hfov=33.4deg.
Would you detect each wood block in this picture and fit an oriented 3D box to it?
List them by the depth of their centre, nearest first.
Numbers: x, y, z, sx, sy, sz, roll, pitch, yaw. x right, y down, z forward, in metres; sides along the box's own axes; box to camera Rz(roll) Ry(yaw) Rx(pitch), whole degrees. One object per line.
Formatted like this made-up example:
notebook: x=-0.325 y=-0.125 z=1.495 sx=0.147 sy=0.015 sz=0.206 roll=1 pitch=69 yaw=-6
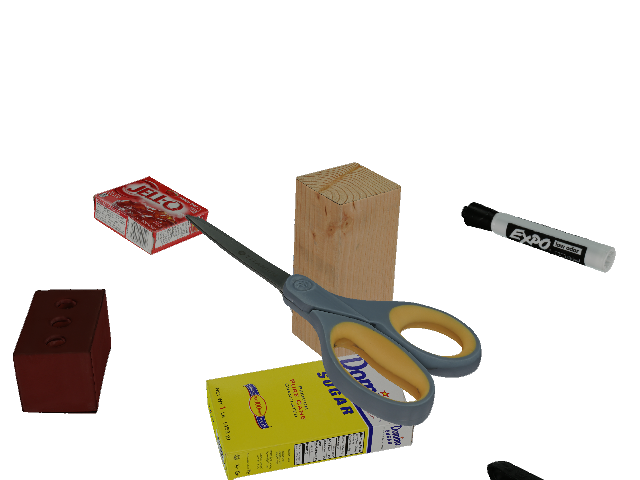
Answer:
wood block: x=0.027 y=0.026 z=1.250 sx=0.090 sy=0.206 sz=0.090 roll=-16 pitch=32 yaw=-32

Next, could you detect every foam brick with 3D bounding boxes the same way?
foam brick: x=-0.178 y=0.077 z=0.745 sx=0.053 sy=0.051 sz=0.078 roll=0 pitch=31 yaw=-3

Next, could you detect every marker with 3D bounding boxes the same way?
marker: x=0.157 y=-0.004 z=0.783 sx=0.121 sy=0.020 sz=0.020 roll=21 pitch=12 yaw=34

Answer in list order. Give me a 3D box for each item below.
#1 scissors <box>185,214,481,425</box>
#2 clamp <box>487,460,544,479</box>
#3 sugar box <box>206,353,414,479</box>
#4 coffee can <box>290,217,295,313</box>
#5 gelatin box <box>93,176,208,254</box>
scissors: x=0.010 y=0.030 z=0.592 sx=0.096 sy=0.016 sz=0.202 roll=-11 pitch=38 yaw=-29
clamp: x=0.215 y=0.241 z=0.835 sx=0.210 sy=0.036 sz=0.164 roll=0 pitch=33 yaw=25
sugar box: x=-0.011 y=0.158 z=0.984 sx=0.176 sy=0.048 sz=0.093 roll=-11 pitch=43 yaw=-11
coffee can: x=0.012 y=0.033 z=1.476 sx=0.103 sy=0.140 sz=0.103 roll=3 pitch=24 yaw=-2
gelatin box: x=-0.167 y=-0.027 z=1.045 sx=0.089 sy=0.030 sz=0.073 roll=30 pitch=35 yaw=31
